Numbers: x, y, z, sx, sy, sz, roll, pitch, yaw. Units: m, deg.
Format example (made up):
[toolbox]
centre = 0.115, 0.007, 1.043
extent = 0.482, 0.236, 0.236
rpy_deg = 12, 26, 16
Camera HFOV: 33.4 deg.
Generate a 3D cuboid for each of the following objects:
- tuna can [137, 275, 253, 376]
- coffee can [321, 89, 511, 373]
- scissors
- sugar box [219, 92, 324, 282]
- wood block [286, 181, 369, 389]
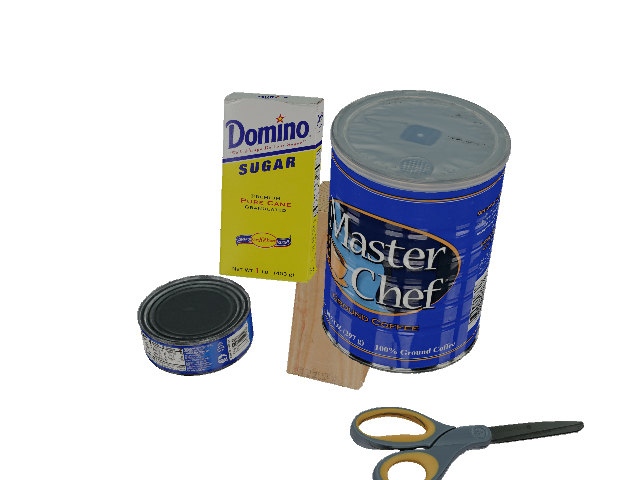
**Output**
[tuna can]
centre = -0.094, 0.064, 0.813
extent = 0.086, 0.034, 0.086
rpy_deg = -3, 33, 2
[coffee can]
centre = 0.054, -0.005, 0.646
extent = 0.103, 0.140, 0.103
rpy_deg = 2, 36, -1
[scissors]
centre = 0.124, 0.177, 0.879
extent = 0.201, 0.016, 0.096
rpy_deg = 7, 42, -2
[sugar box]
centre = -0.048, -0.051, 1.032
extent = 0.093, 0.176, 0.048
rpy_deg = 4, 17, 9
[wood block]
centre = 0.024, 0.050, 1.200
extent = 0.090, 0.206, 0.090
rpy_deg = 12, 24, 11
